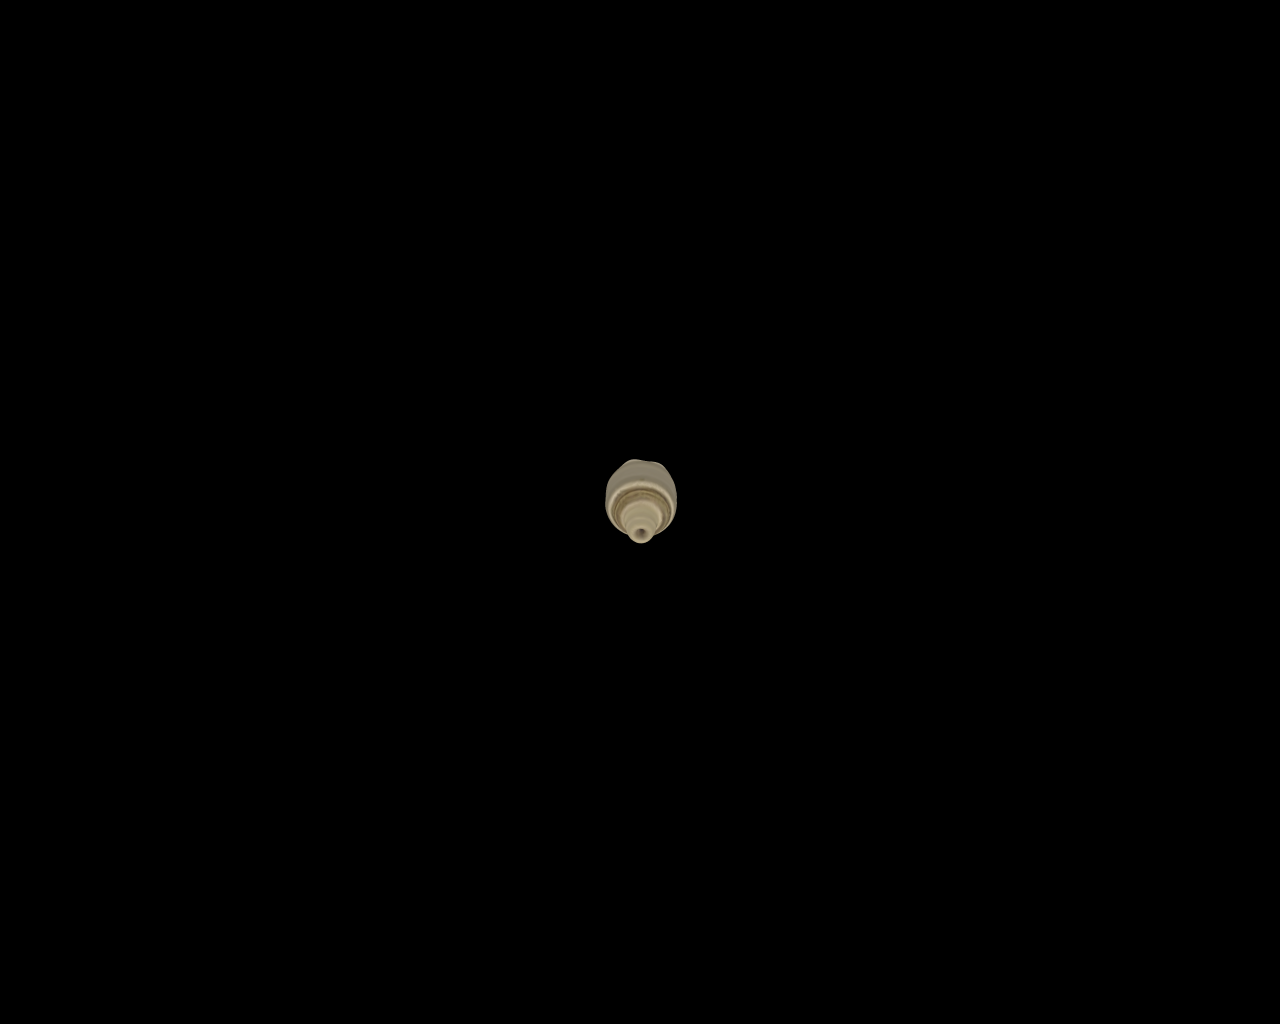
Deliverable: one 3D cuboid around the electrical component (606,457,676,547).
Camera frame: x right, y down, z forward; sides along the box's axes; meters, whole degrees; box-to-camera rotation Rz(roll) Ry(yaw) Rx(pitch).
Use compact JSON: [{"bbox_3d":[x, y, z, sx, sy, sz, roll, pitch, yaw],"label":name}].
[{"bbox_3d":[0.001,-0.003,0.650,0.043,0.043,0.062,0,31,0],"label":"electrical component"}]
